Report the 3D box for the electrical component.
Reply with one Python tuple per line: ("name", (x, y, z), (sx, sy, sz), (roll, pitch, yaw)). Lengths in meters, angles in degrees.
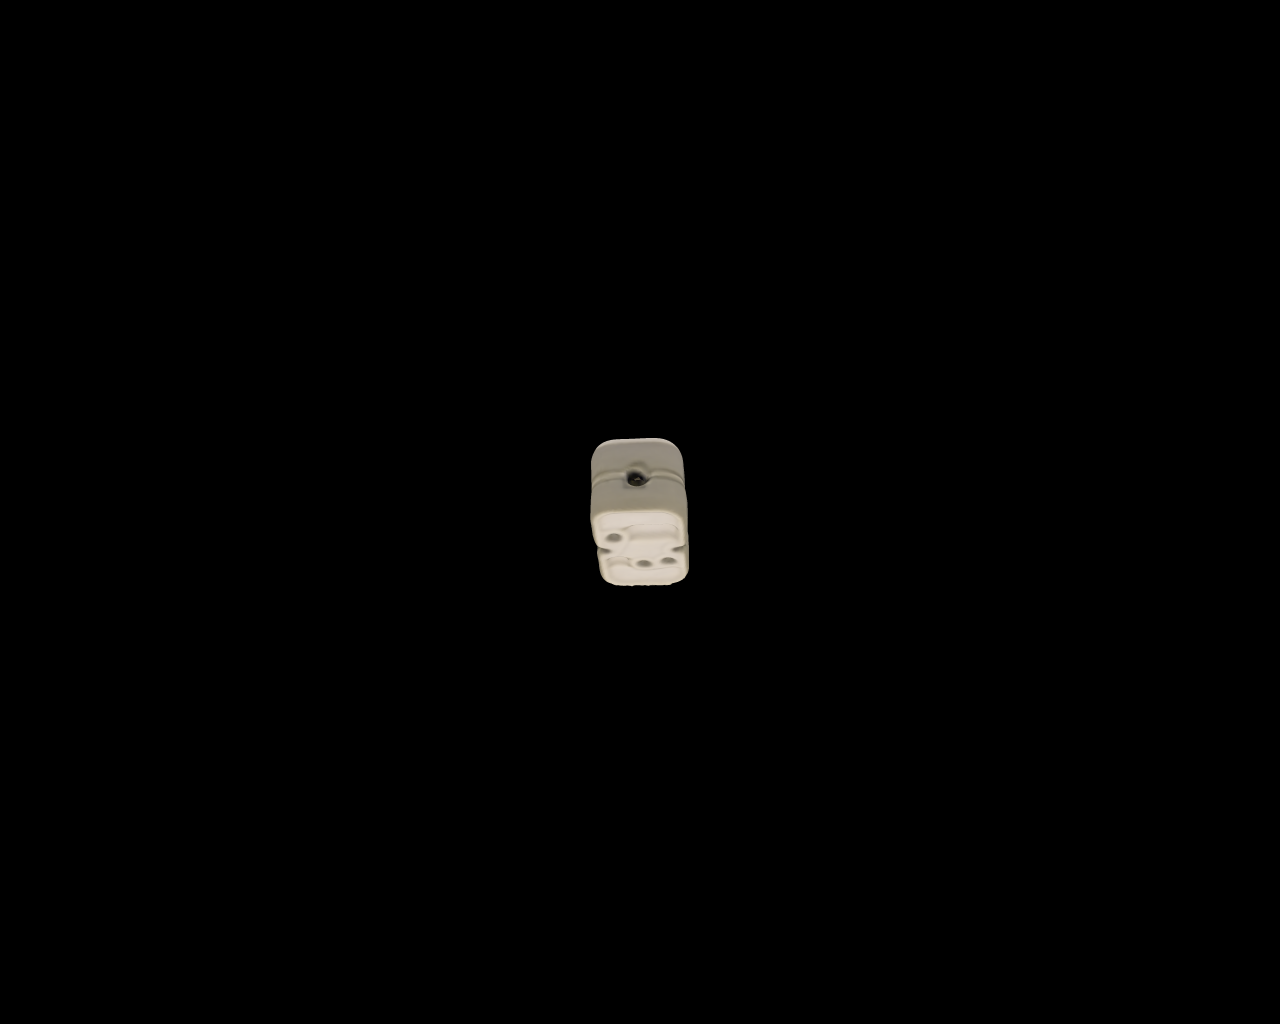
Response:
("electrical component", (0.001, -0.003, 0.650), (0.054, 0.059, 0.095), (-2, -31, 3))
